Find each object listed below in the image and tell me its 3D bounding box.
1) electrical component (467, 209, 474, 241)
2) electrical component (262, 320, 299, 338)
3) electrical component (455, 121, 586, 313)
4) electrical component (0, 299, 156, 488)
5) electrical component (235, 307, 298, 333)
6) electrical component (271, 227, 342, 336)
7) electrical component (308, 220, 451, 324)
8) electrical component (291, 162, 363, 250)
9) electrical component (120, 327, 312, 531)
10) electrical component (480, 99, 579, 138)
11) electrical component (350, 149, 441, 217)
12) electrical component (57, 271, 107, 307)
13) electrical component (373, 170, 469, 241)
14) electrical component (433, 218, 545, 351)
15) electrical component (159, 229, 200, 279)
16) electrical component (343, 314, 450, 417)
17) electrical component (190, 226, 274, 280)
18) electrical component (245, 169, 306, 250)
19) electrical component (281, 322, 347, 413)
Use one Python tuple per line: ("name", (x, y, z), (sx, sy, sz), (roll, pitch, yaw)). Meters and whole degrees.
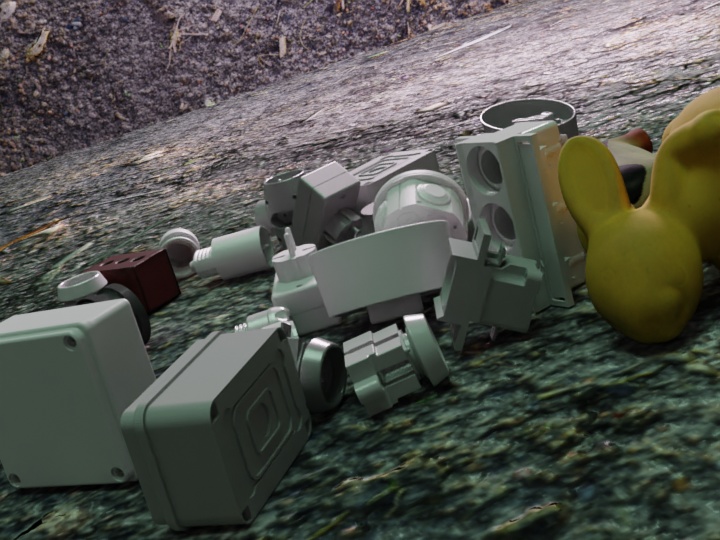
("electrical component", (0.099, -0.044, 0.935), (0.040, 0.040, 0.078), (-24, 17, -23))
("electrical component", (-0.067, 0.063, 0.748), (0.055, 0.045, 0.045), (-19, 16, -5))
("electrical component", (0.118, -0.040, 0.757), (0.063, 0.121, 0.079), (-24, 17, -30))
("electrical component", (-0.190, 0.082, 0.701), (0.109, 0.108, 0.056), (-9, 16, 28))
("electrical component", (-0.080, 0.051, 0.820), (0.061, 0.035, 0.035), (-18, 16, 7))
("electrical component", (-0.048, 0.003, 0.870), (0.047, 0.075, 0.083), (-17, 16, 3))
("electrical component", (0.021, 0.006, 0.798), (0.108, 0.060, 0.108), (-14, -4, -1))
("electrical component", (-0.021, -0.044, 1.021), (0.047, 0.083, 0.076), (-29, 58, -35))
("electrical component", (-0.080, 0.088, 0.618), (0.057, 0.078, 0.113), (-8, 19, 21))
("electrical component", (0.183, -0.147, 1.146), (0.099, 0.064, 0.099), (-16, 16, 5))
("electrical component", (0.026, -0.076, 1.088), (0.078, 0.057, 0.113), (0, 23, 45))
("electrical component", (-0.258, 0.034, 1.023), (0.066, 0.055, 0.048), (-19, 16, -4))
("electrical component", (0.050, -0.037, 0.884), (0.080, 0.080, 0.051), (-14, 34, 12))
("electrical component", (0.085, 0.011, 0.711), (0.064, 0.081, 0.042), (11, 18, -4))
("electrical component", (-0.193, -0.019, 1.149), (0.045, 0.045, 0.055), (-19, 16, -5))
("electrical component", (0.023, 0.057, 0.675), (0.055, 0.048, 0.066), (-24, 16, 4))
("electrical component", (-0.130, -0.013, 1.067), (0.081, 0.043, 0.043), (-15, 16, 11))
("electrical component", (-0.081, -0.056, 1.098), (0.079, 0.077, 0.043), (-9, 19, 28))
("electrical component", (-0.042, 0.067, 0.692), (0.055, 0.066, 0.048), (-1, -13, 23))
